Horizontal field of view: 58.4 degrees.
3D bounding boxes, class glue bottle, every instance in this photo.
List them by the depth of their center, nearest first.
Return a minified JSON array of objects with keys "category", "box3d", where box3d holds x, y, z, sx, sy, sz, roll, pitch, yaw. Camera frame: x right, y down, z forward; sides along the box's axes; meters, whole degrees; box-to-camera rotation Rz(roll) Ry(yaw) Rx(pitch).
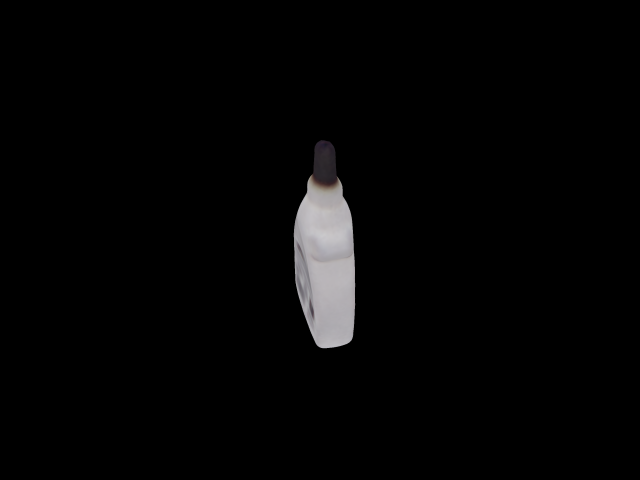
[{"category":"glue bottle","box3d":[0.004,0.001,0.400,0.037,0.173,0.078,-12,50,-9]}]
